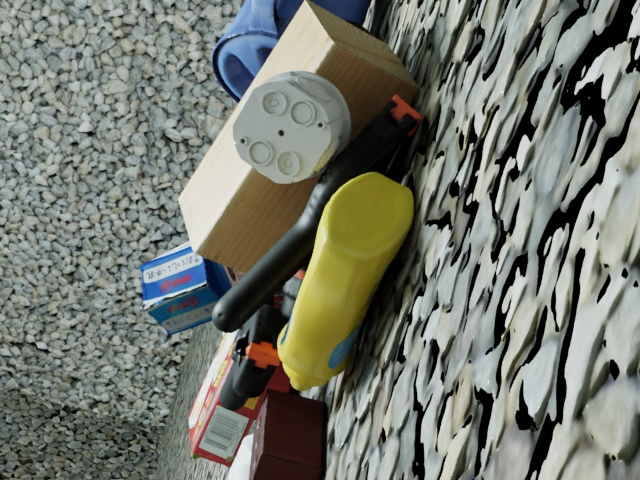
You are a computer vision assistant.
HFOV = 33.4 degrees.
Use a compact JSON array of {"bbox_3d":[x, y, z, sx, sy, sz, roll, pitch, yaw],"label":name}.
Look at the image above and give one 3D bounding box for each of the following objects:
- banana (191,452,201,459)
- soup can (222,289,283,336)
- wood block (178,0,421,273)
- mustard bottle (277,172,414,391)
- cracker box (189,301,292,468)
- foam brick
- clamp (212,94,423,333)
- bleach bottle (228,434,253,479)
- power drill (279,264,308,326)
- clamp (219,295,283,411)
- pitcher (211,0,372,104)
[{"bbox_3d":[-0.095,0.174,1.256,0.037,0.069,0.198,-143,69,-80],"label":"banana"},{"bbox_3d":[-0.077,0.084,1.299,0.068,0.068,0.102,-87,13,-55],"label":"soup can"},{"bbox_3d":[-0.022,-0.076,0.875,0.206,0.090,0.090,-54,32,21],"label":"wood block"},{"bbox_3d":[0.010,0.047,0.783,0.096,0.058,0.192,-57,-10,-48],"label":"mustard bottle"},{"bbox_3d":[-0.076,0.142,1.129,0.214,0.072,0.164,180,113,-83],"label":"cracker box"},{"bbox_3d":[-0.027,0.168,0.856,0.078,0.051,0.053,-88,14,-57],"label":"foam brick"},{"bbox_3d":[0.005,-0.016,0.807,0.164,0.036,0.210,-25,-27,-56],"label":"clamp"},{"bbox_3d":[-0.071,0.275,0.941,0.102,0.068,0.251,-165,92,-81],"label":"bleach bottle"},{"bbox_3d":[-0.007,0.001,1.013,0.188,0.057,0.184,-118,45,-75],"label":"power drill"},{"bbox_3d":[-0.060,0.104,0.920,0.171,0.039,0.120,-131,52,-83],"label":"clamp"},{"bbox_3d":[-0.011,-0.258,1.132,0.149,0.145,0.242,-24,36,53],"label":"pitcher"}]
